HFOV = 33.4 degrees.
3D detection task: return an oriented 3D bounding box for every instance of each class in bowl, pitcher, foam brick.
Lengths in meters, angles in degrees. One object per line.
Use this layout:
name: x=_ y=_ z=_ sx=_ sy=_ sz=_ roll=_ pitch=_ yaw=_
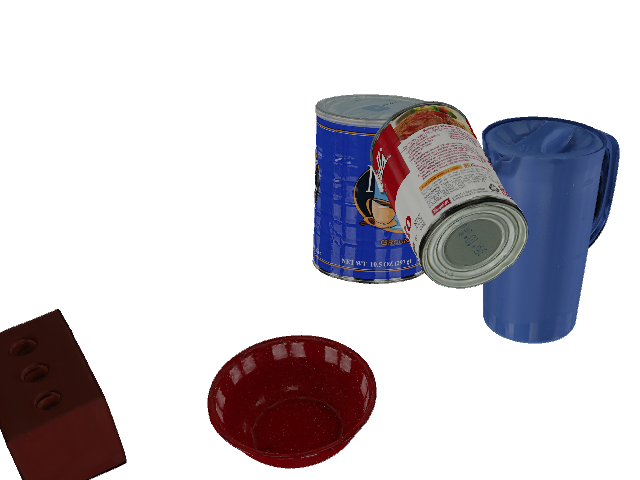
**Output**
bowl: x=-0.025 y=0.164 z=1.023 sx=0.162 sy=0.055 sz=0.162 roll=-4 pitch=37 yaw=3
pitcher: x=0.253 y=-0.013 z=1.211 sx=0.149 sy=0.243 sz=0.144 roll=6 pitch=27 yaw=14
foam brick: x=-0.143 y=0.086 z=0.559 sx=0.053 sy=0.051 sz=0.078 roll=-23 pitch=42 yaw=-18

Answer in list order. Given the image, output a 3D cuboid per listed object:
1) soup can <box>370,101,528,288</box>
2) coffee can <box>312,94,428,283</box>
soup can: x=0.077 y=-0.028 z=0.646 sx=0.068 sy=0.069 sz=0.102 roll=0 pitch=40 yaw=-18
coffee can: x=0.045 y=-0.046 z=0.913 sx=0.103 sy=0.140 sz=0.103 roll=1 pitch=19 yaw=-1
